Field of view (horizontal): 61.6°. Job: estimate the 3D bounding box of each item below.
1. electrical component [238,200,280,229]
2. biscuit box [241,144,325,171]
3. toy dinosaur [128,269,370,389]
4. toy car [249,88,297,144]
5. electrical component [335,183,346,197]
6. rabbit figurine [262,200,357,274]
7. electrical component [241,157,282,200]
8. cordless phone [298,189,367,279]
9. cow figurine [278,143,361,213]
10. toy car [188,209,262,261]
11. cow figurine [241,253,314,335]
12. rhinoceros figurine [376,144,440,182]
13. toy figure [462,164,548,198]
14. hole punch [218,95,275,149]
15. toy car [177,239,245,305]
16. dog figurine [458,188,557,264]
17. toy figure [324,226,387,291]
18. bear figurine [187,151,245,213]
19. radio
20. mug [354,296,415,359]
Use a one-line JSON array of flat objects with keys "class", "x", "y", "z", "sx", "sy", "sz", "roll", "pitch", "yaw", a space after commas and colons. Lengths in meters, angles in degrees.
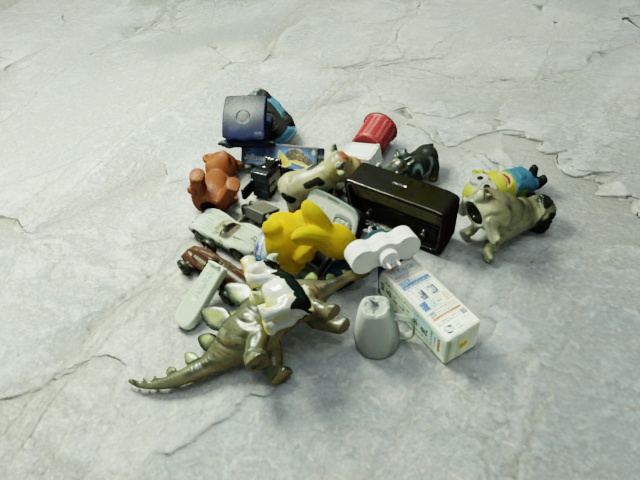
[{"class": "electrical component", "x": -0.137, "y": -0.054, "z": 1.214, "sx": 0.102, "sy": 0.045, "sz": 0.078, "roll": 20, "pitch": 24, "yaw": 23}, {"class": "biscuit box", "x": -0.093, "y": -0.206, "z": 1.325, "sx": 0.203, "sy": 0.059, "sz": 0.063, "roll": 8, "pitch": 12, "yaw": 16}, {"class": "toy dinosaur", "x": -0.116, "y": 0.162, "z": 0.965, "sx": 0.471, "sy": 0.104, "sz": 0.199, "roll": -31, "pitch": 44, "yaw": -14}, {"class": "toy car", "x": -0.138, "y": -0.313, "z": 1.417, "sx": 0.109, "sy": 0.103, "sz": 0.161, "roll": -40, "pitch": 93, "yaw": 1}, {"class": "electrical component", "x": 0.051, "y": -0.133, "z": 1.274, "sx": 0.094, "sy": 0.021, "sz": 0.063, "roll": 31, "pitch": 57, "yaw": 33}, {"class": "rabbit figurine", "x": -0.013, "y": -0.011, "z": 1.026, "sx": 0.173, "sy": 0.162, "sz": 0.122, "roll": 10, "pitch": 64, "yaw": 15}, {"class": "electrical component", "x": -0.135, "y": -0.137, "z": 1.263, "sx": 0.048, "sy": 0.074, "sz": 0.119, "roll": 15, "pitch": 41, "yaw": 22}, {"class": "cordless phone", "x": -0.003, "y": -0.004, "z": 1.129, "sx": 0.147, "sy": 0.088, "sz": 0.184, "roll": 31, "pitch": 77, "yaw": 32}, {"class": "cow figurine", "x": 0.000, "y": -0.140, "z": 1.195, "sx": 0.195, "sy": 0.127, "sz": 0.085, "roll": -18, "pitch": 62, "yaw": 5}, {"class": "toy car", "x": -0.202, "y": -0.015, "z": 1.175, "sx": 0.202, "sy": 0.056, "sz": 0.073, "roll": 24, "pitch": 54, "yaw": 27}, {"class": "cow figurine", "x": -0.076, "y": 0.076, "z": 0.913, "sx": 0.098, "sy": 0.068, "sz": 0.167, "roll": -20, "pitch": 45, "yaw": -12}, {"class": "rhinoceros figurine", "x": 0.200, "y": -0.158, "z": 1.215, "sx": 0.190, "sy": 0.112, "sz": 0.073, "roll": -30, "pitch": 51, "yaw": -30}, {"class": "toy figure", "x": 0.396, "y": -0.108, "z": 1.159, "sx": 0.180, "sy": 0.089, "sz": 0.082, "roll": -13, "pitch": 31, "yaw": -16}, {"class": "hole punch", "x": -0.177, "y": -0.285, "z": 1.296, "sx": 0.142, "sy": 0.092, "sz": 0.116, "roll": 2, "pitch": 54, "yaw": 6}, {"class": "toy car", "x": -0.213, "y": 0.059, "z": 1.110, "sx": 0.202, "sy": 0.053, "sz": 0.089, "roll": 30, "pitch": 60, "yaw": 30}, {"class": "dog figurine", "x": 0.382, "y": -0.066, "z": 1.062, "sx": 0.191, "sy": 0.172, "sz": 0.121, "roll": -29, "pitch": 59, "yaw": -9}, {"class": "toy figure", "x": 0.076, "y": 0.035, "z": 1.069, "sx": 0.154, "sy": 0.064, "sz": 0.058, "roll": -41, "pitch": 11, "yaw": -13}, {"class": "bear figurine", "x": -0.238, "y": -0.158, "z": 1.275, "sx": 0.120, "sy": 0.131, "sz": 0.196, "roll": 16, "pitch": 51, "yaw": -8}, {"class": "radio", "x": 0.167, "y": -0.065, "z": 1.113, "sx": 0.230, "sy": 0.131, "sz": 0.073, "roll": 25, "pitch": 56, "yaw": 28}, {"class": "mug", "x": 0.110, "y": 0.148, "z": 0.934, "sx": 0.110, "sy": 0.107, "sz": 0.081, "roll": 2, "pitch": 48, "yaw": 13}]
